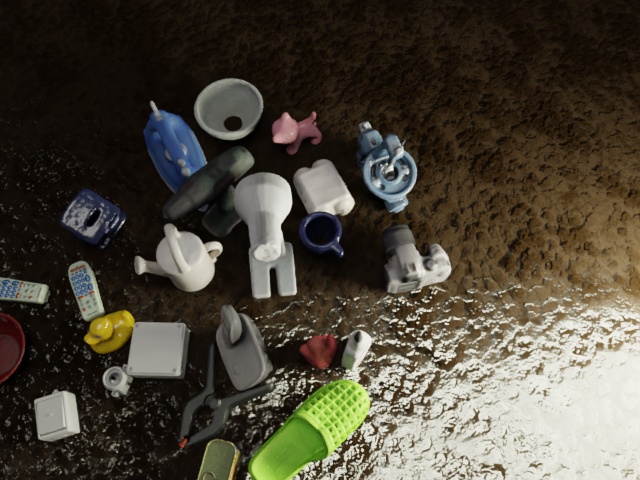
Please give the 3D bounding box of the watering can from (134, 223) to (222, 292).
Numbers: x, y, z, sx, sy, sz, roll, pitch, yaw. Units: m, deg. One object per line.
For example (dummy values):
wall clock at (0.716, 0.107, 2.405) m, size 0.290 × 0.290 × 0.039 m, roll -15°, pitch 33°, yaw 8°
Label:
watering can at (-0.294, 0.036, 1.192) m, size 0.173 × 0.194 × 0.100 m, roll -38°, pitch 71°, yaw -13°

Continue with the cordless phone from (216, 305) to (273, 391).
cordless phone at (-0.159, 0.208, 1.122) m, size 0.094 × 0.185 × 0.147 m, roll -26°, pitch 69°, yaw -9°

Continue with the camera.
camera at (0.196, 0.030, 1.233) m, size 0.143 × 0.101 × 0.136 m, roll -13°, pitch 68°, yaw -4°

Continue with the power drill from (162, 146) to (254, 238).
power drill at (-0.228, -0.090, 1.235) m, size 0.075 × 0.208 × 0.230 m, roll 36°, pitch 73°, yaw 15°

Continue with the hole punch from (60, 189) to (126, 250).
hole punch at (-0.508, -0.048, 1.289) m, size 0.101 × 0.091 × 0.109 m, roll 24°, pitch 70°, yaw 11°

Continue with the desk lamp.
desk lamp at (-0.107, -0.007, 1.195) m, size 0.118 × 0.213 × 0.203 m, roll -8°, pitch 67°, yaw -1°

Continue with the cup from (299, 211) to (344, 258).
cup at (0.011, 0.004, 1.251) m, size 0.092 × 0.095 × 0.117 m, roll -39°, pitch 72°, yaw -14°

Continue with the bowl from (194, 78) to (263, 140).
bowl at (-0.217, -0.306, 1.397) m, size 0.167 × 0.075 × 0.167 m, roll 0°, pitch 67°, yaw 1°

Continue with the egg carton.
egg carton at (0.006, -0.111, 1.313) m, size 0.107 × 0.069 × 0.150 m, roll -26°, pitch 69°, yaw -9°

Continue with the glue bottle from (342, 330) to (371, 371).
glue bottle at (0.073, 0.206, 1.123) m, size 0.037 × 0.173 × 0.078 m, roll 28°, pitch 71°, yaw 13°

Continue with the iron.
iron at (-0.327, -0.196, 1.318) m, size 0.119 × 0.141 × 0.258 m, roll -27°, pitch 69°, yaw -9°

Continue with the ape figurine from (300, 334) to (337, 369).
ape figurine at (-0.003, 0.220, 1.164) m, size 0.078 × 0.092 × 0.076 m, roll -1°, pitch 67°, yaw 1°

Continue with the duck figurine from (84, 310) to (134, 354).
duck figurine at (-0.443, 0.185, 1.193) m, size 0.105 × 0.086 × 0.077 m, roll -42°, pitch 72°, yaw -15°

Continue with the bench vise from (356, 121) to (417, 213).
bench vise at (0.129, -0.182, 1.258) m, size 0.121 × 0.220 × 0.207 m, roll -39°, pitch 71°, yaw -13°

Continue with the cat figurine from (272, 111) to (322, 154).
cat figurine at (-0.061, -0.263, 1.352) m, size 0.128 × 0.118 × 0.067 m, roll -27°, pitch 69°, yaw -9°
